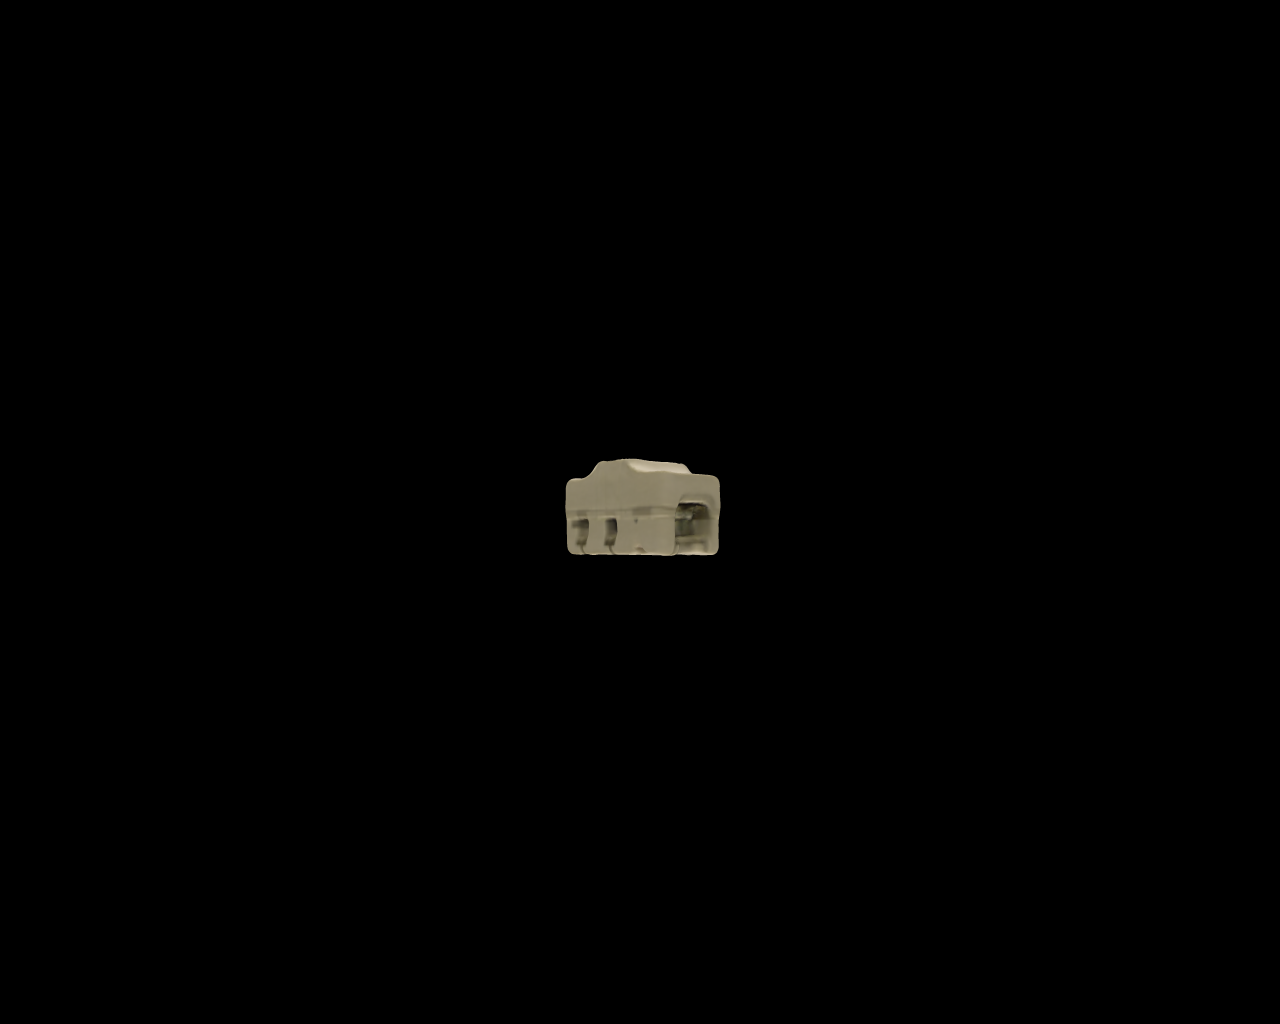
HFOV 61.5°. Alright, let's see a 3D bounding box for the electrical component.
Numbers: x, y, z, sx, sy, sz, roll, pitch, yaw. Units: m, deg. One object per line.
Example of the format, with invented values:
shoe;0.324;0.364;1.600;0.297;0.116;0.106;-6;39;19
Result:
electrical component;0.001;-0.003;0.650;0.050;0.055;0.089;2;-3;-43
